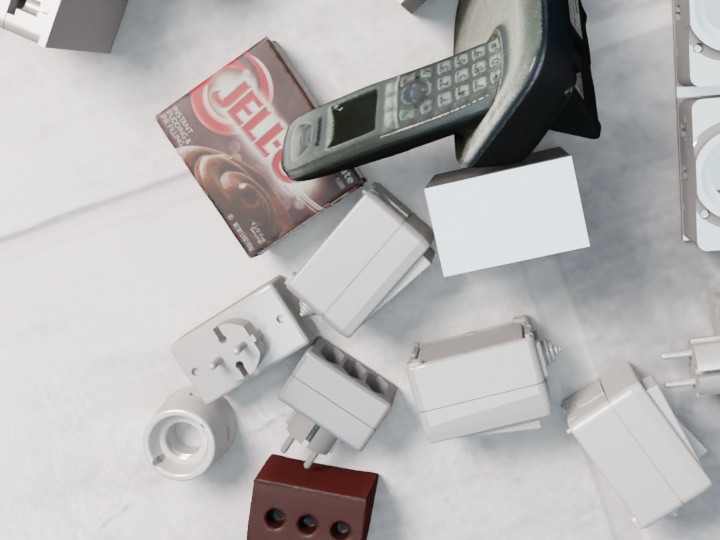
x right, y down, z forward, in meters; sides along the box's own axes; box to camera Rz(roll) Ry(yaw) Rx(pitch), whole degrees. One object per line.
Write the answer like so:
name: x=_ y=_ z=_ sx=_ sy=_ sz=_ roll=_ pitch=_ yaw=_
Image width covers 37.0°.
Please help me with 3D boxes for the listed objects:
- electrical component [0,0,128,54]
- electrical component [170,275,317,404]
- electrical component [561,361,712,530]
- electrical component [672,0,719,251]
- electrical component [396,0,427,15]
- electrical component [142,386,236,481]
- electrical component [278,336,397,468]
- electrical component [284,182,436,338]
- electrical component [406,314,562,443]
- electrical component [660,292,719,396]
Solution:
electrical component: x=-0.166 y=-0.231 z=0.647 sx=0.060 sy=0.105 sz=0.186 roll=23 pitch=101 yaw=3
electrical component: x=-0.079 y=0.049 z=0.698 sx=0.083 sy=0.075 sz=0.047 roll=-32 pitch=94 yaw=11
electrical component: x=0.181 y=0.113 z=0.683 sx=0.061 sy=0.061 sz=0.096 roll=-36 pitch=93 yaw=11
electrical component: x=0.247 y=-0.109 z=0.639 sx=0.105 sy=0.060 sz=0.186 roll=-4 pitch=99 yaw=8
electrical component: x=0.061 y=-0.227 z=0.627 sx=0.150 sy=0.089 sz=0.061 roll=-42 pitch=92 yaw=12
electrical component: x=-0.116 y=0.111 z=0.728 sx=0.055 sy=0.047 sz=0.055 roll=1 pitch=100 yaw=7
electrical component: x=-0.024 y=0.096 z=0.714 sx=0.066 sy=0.047 sz=0.076 roll=33 pitch=102 yaw=1
electrical component: x=0.000 y=0.000 z=0.687 sx=0.061 sy=0.061 sz=0.096 roll=41 pitch=102 yaw=-1
electrical component: x=0.084 y=0.071 z=0.688 sx=0.096 sy=0.061 sz=0.061 roll=-15 pitch=97 yaw=9
electrical component: x=0.228 y=0.059 z=0.676 sx=0.076 sy=0.047 sz=0.083 roll=-8 pitch=98 yaw=8
